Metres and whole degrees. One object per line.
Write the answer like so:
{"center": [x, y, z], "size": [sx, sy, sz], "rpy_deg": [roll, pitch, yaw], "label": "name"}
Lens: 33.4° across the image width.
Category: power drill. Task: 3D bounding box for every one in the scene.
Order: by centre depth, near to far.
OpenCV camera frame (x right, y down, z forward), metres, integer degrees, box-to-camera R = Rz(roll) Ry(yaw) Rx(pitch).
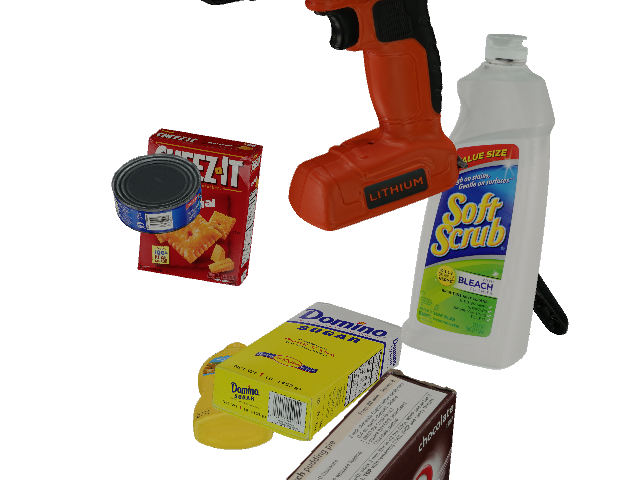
{"center": [0.014, -0.102, 0.598], "size": [0.184, 0.188, 0.057], "rpy_deg": [-18, 35, -22], "label": "power drill"}

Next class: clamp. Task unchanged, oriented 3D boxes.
{"center": [0.174, 0.030, 1.016], "size": [0.120, 0.171, 0.039], "rpy_deg": [-25, 7, -43], "label": "clamp"}

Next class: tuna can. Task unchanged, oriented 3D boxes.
{"center": [-0.157, -0.045, 1.034], "size": [0.086, 0.034, 0.086], "rpy_deg": [0, 43, 0], "label": "tuna can"}

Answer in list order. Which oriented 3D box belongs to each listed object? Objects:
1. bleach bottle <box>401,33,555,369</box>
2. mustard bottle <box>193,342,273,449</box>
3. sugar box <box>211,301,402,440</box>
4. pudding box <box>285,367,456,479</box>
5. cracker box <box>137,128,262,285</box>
{"center": [0.123, -0.032, 0.824], "size": [0.103, 0.251, 0.067], "rpy_deg": [14, 20, 31], "label": "bleach bottle"}
{"center": [-0.108, 0.185, 1.350], "size": [0.096, 0.058, 0.191], "rpy_deg": [-2, 26, -2], "label": "mustard bottle"}
{"center": [-0.006, 0.106, 0.916], "size": [0.093, 0.048, 0.176], "rpy_deg": [16, 25, 24], "label": "sugar box"}
{"center": [0.016, 0.122, 0.456], "size": [0.039, 0.090, 0.113], "rpy_deg": [18, 36, 25], "label": "pudding box"}
{"center": [-0.184, -0.048, 1.621], "size": [0.164, 0.214, 0.072], "rpy_deg": [10, 19, 6], "label": "cracker box"}
